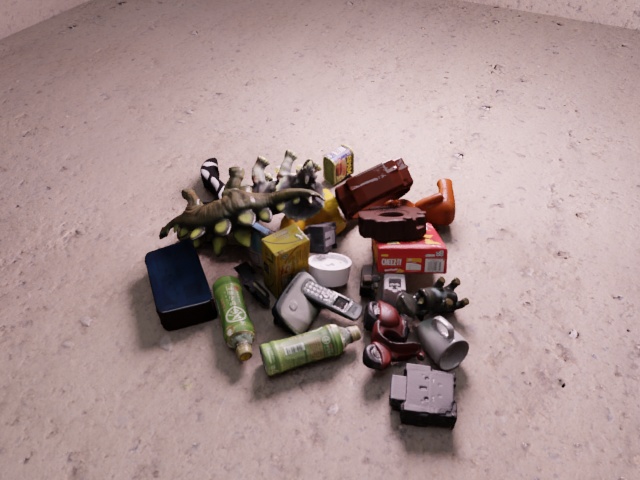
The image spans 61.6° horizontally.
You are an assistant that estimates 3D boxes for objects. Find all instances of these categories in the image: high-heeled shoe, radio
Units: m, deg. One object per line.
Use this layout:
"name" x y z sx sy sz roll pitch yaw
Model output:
"high-heeled shoe" -0.283 -0.167 1.601 0.145 0.086 0.249 3 48 0
"radio" -0.345 0.107 1.316 0.131 0.073 0.230 -17 44 -15

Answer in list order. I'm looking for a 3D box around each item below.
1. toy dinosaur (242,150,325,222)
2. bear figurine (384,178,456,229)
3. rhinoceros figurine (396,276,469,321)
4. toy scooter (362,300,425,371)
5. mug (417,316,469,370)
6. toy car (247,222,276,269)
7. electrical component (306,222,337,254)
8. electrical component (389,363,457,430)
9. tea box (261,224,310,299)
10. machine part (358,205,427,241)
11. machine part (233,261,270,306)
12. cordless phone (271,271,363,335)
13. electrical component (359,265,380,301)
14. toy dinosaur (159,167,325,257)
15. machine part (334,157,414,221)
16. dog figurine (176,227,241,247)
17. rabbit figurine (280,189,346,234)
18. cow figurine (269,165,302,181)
"toy dinosaur" -0.126 -0.127 1.448 0.405 0.131 0.192 -12 53 42
"bear figurine" 0.270 -0.089 1.484 0.196 0.120 0.132 -2 39 7
"rhinoceros figurine" 0.253 0.136 1.225 0.190 0.112 0.073 0 64 -41
"toy scooter" 0.164 0.214 1.190 0.135 0.075 0.184 9 41 -2
"mug" 0.260 0.212 1.175 0.081 0.109 0.107 -25 37 -17
"toy car" -0.129 0.025 1.370 0.109 0.161 0.103 29 91 49
"electrical component" -0.003 -0.004 1.368 0.048 0.074 0.119 1 7 28
"electrical component" 0.209 0.316 1.094 0.134 0.058 0.115 5 42 6
"tea box" -0.083 0.054 1.293 0.098 0.169 0.068 -26 54 -26
"machine part" 0.177 -0.045 1.330 0.179 0.056 0.179 -3 16 1
"machine part" -0.167 0.105 1.320 0.039 0.084 0.139 -44 40 3
"cordless phone" -0.005 0.167 1.242 0.184 0.088 0.146 22 48 14
"electrical component" 0.119 0.107 1.293 0.045 0.102 0.078 8 54 4
"toy dinosaur" -0.207 -0.070 1.308 0.472 0.105 0.199 -20 53 19
"machine part" 0.145 -0.132 1.451 0.201 0.201 0.087 -27 82 -1
"dog figurine" -0.272 -0.012 1.435 0.190 0.121 0.173 -32 44 -12
"rabbit figurine" -0.039 -0.071 1.473 0.173 0.121 0.163 -33 50 -5
"cow figurine" -0.116 -0.169 1.610 0.167 0.068 0.098 -4 49 -2
